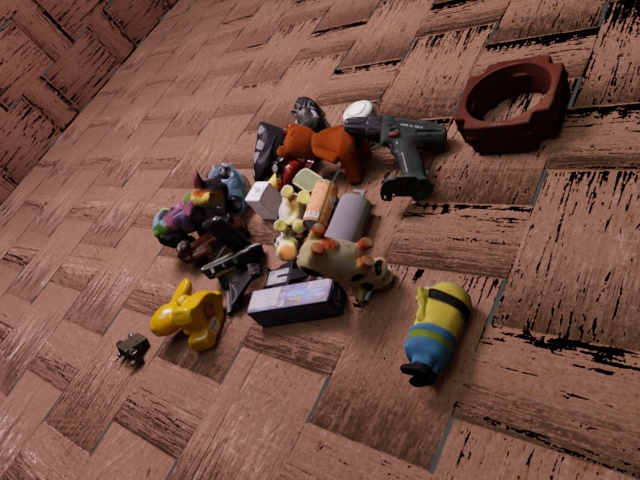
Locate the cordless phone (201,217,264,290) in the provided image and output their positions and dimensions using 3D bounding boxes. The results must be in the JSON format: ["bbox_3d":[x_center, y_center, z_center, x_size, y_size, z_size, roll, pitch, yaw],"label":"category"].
[{"bbox_3d":[-0.230,0.024,1.242,0.147,0.184,0.089,-22,47,20],"label":"cordless phone"}]

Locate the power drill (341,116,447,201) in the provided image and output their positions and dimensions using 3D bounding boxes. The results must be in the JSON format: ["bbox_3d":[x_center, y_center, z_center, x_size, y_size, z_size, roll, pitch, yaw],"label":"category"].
[{"bbox_3d":[0.162,-0.183,1.162,0.232,0.085,0.207,1,52,0],"label":"power drill"}]

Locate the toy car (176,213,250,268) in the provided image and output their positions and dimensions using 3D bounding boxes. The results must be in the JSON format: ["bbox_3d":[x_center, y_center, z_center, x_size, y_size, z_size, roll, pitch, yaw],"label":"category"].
[{"bbox_3d":[-0.273,0.007,1.364,0.202,0.089,0.053,-30,45,12],"label":"toy car"}]

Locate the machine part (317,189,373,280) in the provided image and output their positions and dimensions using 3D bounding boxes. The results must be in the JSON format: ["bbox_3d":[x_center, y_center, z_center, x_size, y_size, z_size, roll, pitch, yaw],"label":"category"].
[{"bbox_3d":[0.052,-0.013,1.139,0.079,0.079,0.243,-2,52,37],"label":"machine part"}]

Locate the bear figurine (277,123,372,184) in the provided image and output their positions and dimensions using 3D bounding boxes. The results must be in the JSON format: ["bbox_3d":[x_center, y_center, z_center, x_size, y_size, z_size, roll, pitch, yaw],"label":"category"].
[{"bbox_3d":[0.008,-0.214,1.294,0.196,0.131,0.120,0,54,25],"label":"bear figurine"}]

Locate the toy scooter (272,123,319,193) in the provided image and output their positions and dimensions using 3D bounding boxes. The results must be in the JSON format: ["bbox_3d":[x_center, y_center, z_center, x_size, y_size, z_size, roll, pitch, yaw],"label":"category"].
[{"bbox_3d":[-0.067,-0.217,1.375,0.075,0.135,0.184,16,65,44],"label":"toy scooter"}]

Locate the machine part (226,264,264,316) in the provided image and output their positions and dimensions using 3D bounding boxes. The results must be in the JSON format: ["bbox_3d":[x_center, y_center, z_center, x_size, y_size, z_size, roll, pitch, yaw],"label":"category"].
[{"bbox_3d":[-0.175,0.105,1.212,0.139,0.039,0.084,-48,27,32],"label":"machine part"}]

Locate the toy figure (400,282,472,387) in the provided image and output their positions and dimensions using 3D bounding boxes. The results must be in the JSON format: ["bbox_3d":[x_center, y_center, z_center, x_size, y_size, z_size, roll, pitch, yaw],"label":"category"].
[{"bbox_3d":[0.192,0.151,0.878,0.089,0.082,0.180,10,51,21],"label":"toy figure"}]

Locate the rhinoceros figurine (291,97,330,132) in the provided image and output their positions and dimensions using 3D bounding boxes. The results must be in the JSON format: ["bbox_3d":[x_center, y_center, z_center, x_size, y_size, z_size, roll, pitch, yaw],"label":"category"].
[{"bbox_3d":[-0.029,-0.340,1.481,0.073,0.112,0.190,-28,33,11],"label":"rhinoceros figurine"}]

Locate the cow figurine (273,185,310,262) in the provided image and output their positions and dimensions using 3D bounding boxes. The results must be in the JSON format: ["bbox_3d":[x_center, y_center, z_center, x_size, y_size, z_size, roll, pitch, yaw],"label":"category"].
[{"bbox_3d":[-0.069,-0.032,1.213,0.068,0.098,0.167,11,82,-4],"label":"cow figurine"}]

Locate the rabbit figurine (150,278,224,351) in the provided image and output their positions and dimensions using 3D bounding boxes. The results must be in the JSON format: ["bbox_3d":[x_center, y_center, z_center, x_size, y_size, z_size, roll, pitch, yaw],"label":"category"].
[{"bbox_3d":[-0.314,0.165,1.228,0.173,0.121,0.162,-18,40,25],"label":"rabbit figurine"}]

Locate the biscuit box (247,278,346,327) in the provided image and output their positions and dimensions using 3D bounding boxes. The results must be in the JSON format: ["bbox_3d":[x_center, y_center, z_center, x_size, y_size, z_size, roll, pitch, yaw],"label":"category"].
[{"bbox_3d":[-0.049,0.129,1.098,0.203,0.062,0.059,-12,47,29],"label":"biscuit box"}]

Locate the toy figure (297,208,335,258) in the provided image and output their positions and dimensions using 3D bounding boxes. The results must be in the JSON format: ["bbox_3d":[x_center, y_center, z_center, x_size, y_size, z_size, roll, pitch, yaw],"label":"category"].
[{"bbox_3d":[-0.002,-0.004,1.189,0.064,0.057,0.154,-13,51,45],"label":"toy figure"}]

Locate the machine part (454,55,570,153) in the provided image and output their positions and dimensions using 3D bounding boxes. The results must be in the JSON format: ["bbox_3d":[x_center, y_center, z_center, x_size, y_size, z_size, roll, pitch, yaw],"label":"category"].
[{"bbox_3d":[0.397,-0.276,1.107,0.202,0.087,0.201,3,56,38],"label":"machine part"}]

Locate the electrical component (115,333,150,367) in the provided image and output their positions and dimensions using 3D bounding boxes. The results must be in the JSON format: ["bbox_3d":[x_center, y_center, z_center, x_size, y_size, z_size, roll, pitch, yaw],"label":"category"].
[{"bbox_3d":[-0.459,0.267,1.309,0.102,0.045,0.078,7,30,39],"label":"electrical component"}]

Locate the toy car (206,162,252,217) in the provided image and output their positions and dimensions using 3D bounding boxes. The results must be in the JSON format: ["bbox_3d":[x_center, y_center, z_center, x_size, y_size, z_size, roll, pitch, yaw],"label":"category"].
[{"bbox_3d":[-0.235,-0.129,1.444,0.103,0.161,0.109,-15,4,-44],"label":"toy car"}]

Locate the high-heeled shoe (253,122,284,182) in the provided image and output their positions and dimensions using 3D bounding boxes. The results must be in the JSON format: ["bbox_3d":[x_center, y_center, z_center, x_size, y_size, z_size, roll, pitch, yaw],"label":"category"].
[{"bbox_3d":[-0.156,-0.255,1.557,0.249,0.086,0.145,-106,37,-68],"label":"high-heeled shoe"}]

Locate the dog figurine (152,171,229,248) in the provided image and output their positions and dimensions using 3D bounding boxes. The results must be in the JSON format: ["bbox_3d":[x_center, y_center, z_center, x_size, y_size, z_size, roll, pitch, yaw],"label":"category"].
[{"bbox_3d":[-0.329,-0.080,1.361,0.191,0.219,0.108,-20,71,-26],"label":"dog figurine"}]

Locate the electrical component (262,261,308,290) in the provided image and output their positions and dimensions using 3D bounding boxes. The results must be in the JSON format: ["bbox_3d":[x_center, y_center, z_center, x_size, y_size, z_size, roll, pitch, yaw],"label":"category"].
[{"bbox_3d":[-0.065,0.087,1.161,0.119,0.047,0.075,-16,46,26],"label":"electrical component"}]

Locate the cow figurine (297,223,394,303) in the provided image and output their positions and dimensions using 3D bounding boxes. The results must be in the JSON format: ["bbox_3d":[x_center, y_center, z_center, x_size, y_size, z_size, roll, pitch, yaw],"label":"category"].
[{"bbox_3d":[0.050,0.052,1.008,0.127,0.195,0.085,127,151,-47],"label":"cow figurine"}]
